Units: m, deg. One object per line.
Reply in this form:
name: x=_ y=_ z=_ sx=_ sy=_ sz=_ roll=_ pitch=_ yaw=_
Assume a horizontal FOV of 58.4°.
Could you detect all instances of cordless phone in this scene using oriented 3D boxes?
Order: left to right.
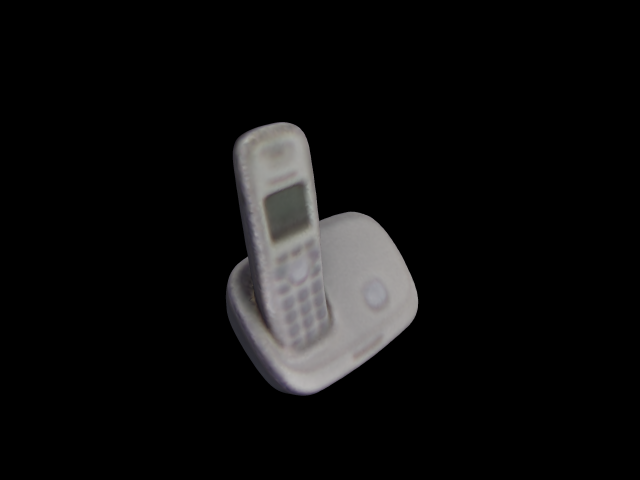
cordless phone: x=0.004 y=0.001 z=0.400 sx=0.093 sy=0.185 sz=0.148 roll=27 pitch=42 yaw=36
